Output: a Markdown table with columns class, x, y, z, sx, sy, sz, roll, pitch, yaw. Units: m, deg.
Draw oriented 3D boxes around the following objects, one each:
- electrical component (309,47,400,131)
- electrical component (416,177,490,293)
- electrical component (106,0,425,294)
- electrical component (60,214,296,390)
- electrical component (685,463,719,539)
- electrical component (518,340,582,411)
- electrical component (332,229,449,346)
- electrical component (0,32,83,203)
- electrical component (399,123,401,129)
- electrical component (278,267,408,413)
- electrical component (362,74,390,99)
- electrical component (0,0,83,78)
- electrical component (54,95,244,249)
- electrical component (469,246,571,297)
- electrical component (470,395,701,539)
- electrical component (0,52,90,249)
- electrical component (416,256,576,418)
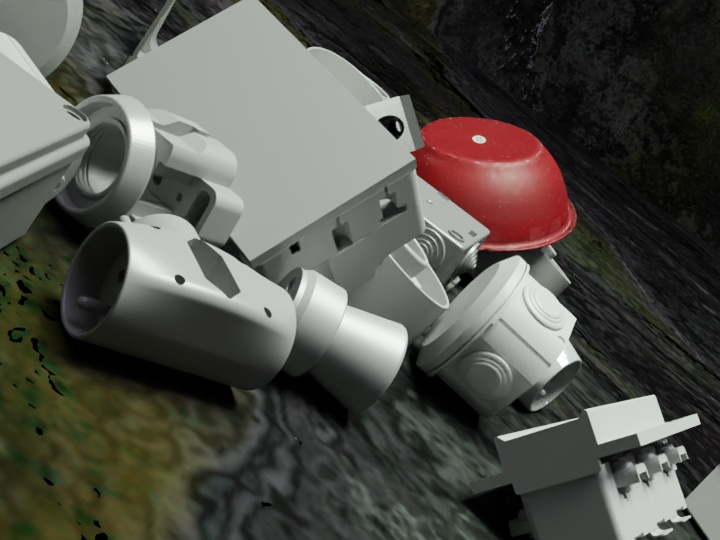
| class | x | y | z | sx | sy | sz | roll | pitch | yaw |
| --- | --- | --- | --- | --- | --- | --- | --- | --- | --- |
| electrical component | -0.017 | -0.118 | 0.827 | 0.099 | 0.064 | 0.099 | 35 | 17 | -12 |
| electrical component | 0.034 | -0.027 | 0.717 | 0.100 | 0.048 | 0.100 | 38 | 19 | 9 |
| electrical component | -0.047 | -0.056 | 0.535 | 0.150 | 0.089 | 0.061 | 49 | -15 | 33 |
| electrical component | -0.073 | 0.005 | 0.412 | 0.077 | 0.043 | 0.079 | 24 | 21 | -40 |
| electrical component | 0.271 | 0.176 | 0.657 | 0.109 | 0.056 | 0.108 | 30 | 18 | -25 |
| electrical component | 0.095 | 0.033 | 0.644 | 0.044 | 0.079 | 0.077 | -31 | 62 | -25 |
| electrical component | 0.000 | 0.000 | 0.589 | 0.099 | 0.064 | 0.099 | 49 | 12 | -14 |
| electrical component | -0.141 | -0.058 | 0.439 | 0.043 | 0.043 | 0.081 | 16 | 27 | -52 |
| electrical component | 0.004 | -0.141 | 0.978 | 0.065 | 0.044 | 0.044 | 37 | 16 | 15 |
| electrical component | -0.014 | 0.030 | 0.469 | 0.055 | 0.045 | 0.045 | 33 | 17 | -17 |
| electrical component | -0.008 | -0.135 | 0.909 | 0.066 | 0.055 | 0.048 | 40 | 16 | 6 |
| electrical component | -0.172 | -0.123 | 0.488 | 0.051 | 0.080 | 0.080 | 43 | 16 | 34 |
| electrical component | -0.096 | -0.043 | 0.467 | 0.078 | 0.058 | 0.057 | 39 | 13 | 36 |
| electrical component | 0.121 | -0.009 | 0.868 | 0.099 | 0.064 | 0.099 | 49 | 10 | -12 |
| electrical component | 0.115 | 0.099 | 0.510 | 0.121 | 0.079 | 0.063 | 6 | 65 | -61 |
| electrical component | -0.160 | -0.050 | 0.353 | 0.109 | 0.056 | 0.108 | 37 | 16 | -5 |
| electrical component | 0.072 | 0.035 | 0.577 | 0.051 | 0.080 | 0.080 | 43 | 16 | -3 |
